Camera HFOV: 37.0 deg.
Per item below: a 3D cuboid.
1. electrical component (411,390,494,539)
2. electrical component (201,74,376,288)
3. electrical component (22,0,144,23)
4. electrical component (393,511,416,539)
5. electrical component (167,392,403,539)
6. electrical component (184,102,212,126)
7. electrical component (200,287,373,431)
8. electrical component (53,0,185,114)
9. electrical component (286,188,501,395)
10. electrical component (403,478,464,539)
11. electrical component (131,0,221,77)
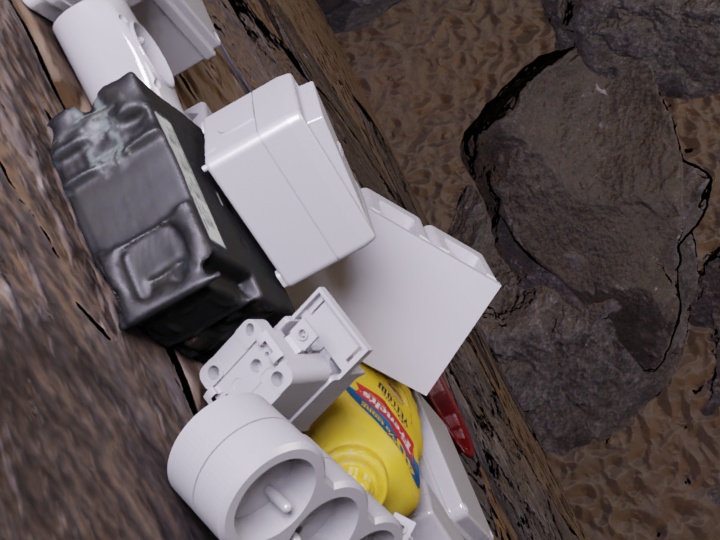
[{"bbox_3d":[0.043,0.153,0.776,0.078,0.057,0.113,52,12,-51],"label":"electrical component"},{"bbox_3d":[-0.030,-0.042,0.546,0.096,0.061,0.061,58,8,-29],"label":"electrical component"},{"bbox_3d":[-0.172,-0.198,0.608,0.113,0.057,0.078,63,8,7],"label":"electrical component"},{"bbox_3d":[0.008,0.155,0.552,0.048,0.066,0.055,27,-2,3],"label":"electrical component"},{"bbox_3d":[-0.039,0.094,0.474,0.074,0.052,0.138,36,-10,39],"label":"electrical component"},{"bbox_3d":[-0.092,-0.046,0.637,0.076,0.047,0.065,58,9,-35],"label":"electrical component"},{"bbox_3d":[-0.039,0.050,0.522,0.042,0.081,0.064,51,21,23],"label":"electrical component"},{"bbox_3d":[-0.130,-0.109,0.613,0.077,0.044,0.079,62,8,3],"label":"electrical component"},{"bbox_3d":[0.000,0.000,0.692,0.150,0.089,0.061,29,15,-13],"label":"electrical component"},{"bbox_3d":[0.044,0.191,0.678,0.083,0.047,0.075,58,8,-23],"label":"electrical component"},{"bbox_3d":[-0.155,-0.199,0.730,0.108,0.056,0.108,65,8,24],"label":"electrical component"}]
